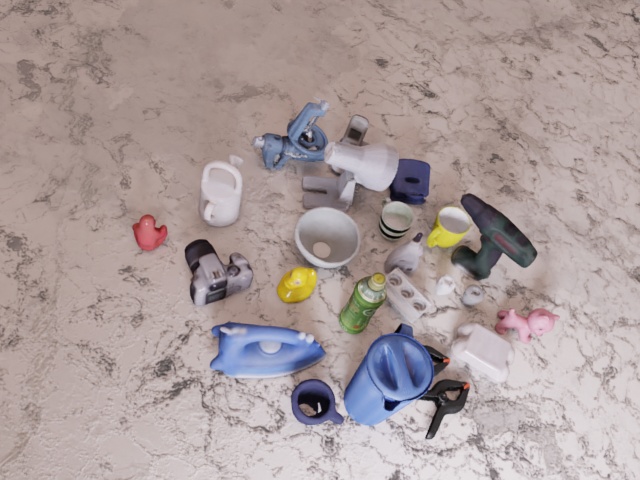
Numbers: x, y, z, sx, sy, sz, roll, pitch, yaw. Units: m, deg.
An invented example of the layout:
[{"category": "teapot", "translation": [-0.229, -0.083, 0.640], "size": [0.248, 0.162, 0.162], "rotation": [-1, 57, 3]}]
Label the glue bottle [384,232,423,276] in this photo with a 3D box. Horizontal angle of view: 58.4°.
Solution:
[{"category": "glue bottle", "translation": [0.215, 0.031, 1.386], "size": [0.078, 0.173, 0.037], "rotation": [10, 57, -8]}]

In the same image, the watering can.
[{"category": "watering can", "translation": [-0.233, -0.129, 1.356], "size": [0.101, 0.194, 0.173], "rotation": [3, 58, -13]}]

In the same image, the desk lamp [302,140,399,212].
[{"category": "desk lamp", "translation": [0.073, -0.165, 1.446], "size": [0.203, 0.213, 0.118], "rotation": [3, 58, -12]}]

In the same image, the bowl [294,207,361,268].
[{"category": "bowl", "translation": [0.013, 0.005, 1.408], "size": [0.167, 0.074, 0.167], "rotation": [7, 58, -10]}]

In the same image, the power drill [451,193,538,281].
[{"category": "power drill", "translation": [0.413, 0.006, 1.431], "size": [0.229, 0.208, 0.076], "rotation": [35, 57, 9]}]

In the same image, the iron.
[{"category": "iron", "translation": [-0.098, 0.216, 1.209], "size": [0.259, 0.141, 0.118], "rotation": [3, 58, -13]}]

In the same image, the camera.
[{"category": "camera", "translation": [-0.238, 0.057, 1.295], "size": [0.143, 0.101, 0.136], "rotation": [-20, 66, -24]}]

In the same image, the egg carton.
[{"category": "egg carton", "translation": [0.382, 0.263, 1.348], "size": [0.150, 0.069, 0.107], "rotation": [30, 56, 5]}]

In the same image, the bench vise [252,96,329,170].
[{"category": "bench vise", "translation": [-0.059, -0.266, 1.470], "size": [0.208, 0.219, 0.121], "rotation": [-24, 67, -26]}]

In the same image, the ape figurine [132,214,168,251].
[{"category": "ape figurine", "translation": [-0.392, -0.025, 1.311], "size": [0.078, 0.092, 0.076], "rotation": [21, 56, -1]}]

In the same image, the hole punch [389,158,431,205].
[{"category": "hole punch", "translation": [0.247, -0.159, 1.561], "size": [0.109, 0.091, 0.101], "rotation": [5, 58, -11]}]

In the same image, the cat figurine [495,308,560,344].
[{"category": "cat figurine", "translation": [0.510, 0.196, 1.394], "size": [0.128, 0.117, 0.067], "rotation": [19, 56, -2]}]

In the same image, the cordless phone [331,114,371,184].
[{"category": "cordless phone", "translation": [0.117, -0.240, 1.521], "size": [0.147, 0.185, 0.094], "rotation": [22, 56, 0]}]

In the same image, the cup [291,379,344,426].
[{"category": "cup", "translation": [-0.009, 0.350, 1.177], "size": [0.117, 0.095, 0.092], "rotation": [31, 57, 6]}]

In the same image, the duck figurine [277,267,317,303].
[{"category": "duck figurine", "translation": [-0.048, 0.092, 1.332], "size": [0.105, 0.086, 0.077], "rotation": [-31, 71, -28]}]
